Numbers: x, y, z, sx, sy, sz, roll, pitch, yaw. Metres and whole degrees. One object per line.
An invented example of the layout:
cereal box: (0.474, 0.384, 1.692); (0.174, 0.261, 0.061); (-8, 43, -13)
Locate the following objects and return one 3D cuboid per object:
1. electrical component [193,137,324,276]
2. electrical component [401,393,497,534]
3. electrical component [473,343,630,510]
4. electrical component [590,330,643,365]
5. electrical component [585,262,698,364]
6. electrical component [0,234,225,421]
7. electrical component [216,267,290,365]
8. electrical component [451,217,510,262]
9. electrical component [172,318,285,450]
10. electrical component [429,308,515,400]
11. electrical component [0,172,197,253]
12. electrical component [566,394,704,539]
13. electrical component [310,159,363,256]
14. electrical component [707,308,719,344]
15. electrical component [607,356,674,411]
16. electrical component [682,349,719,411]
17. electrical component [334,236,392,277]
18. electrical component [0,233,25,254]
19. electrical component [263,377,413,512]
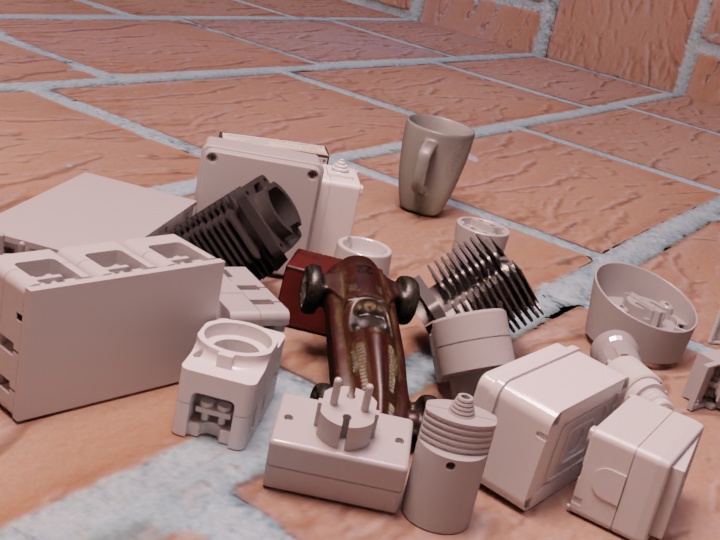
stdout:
electrical component: (-0.096, -0.057, 0.977); (0.109, 0.108, 0.056); (9, 17, -8)
electrical component: (0.054, 0.111, 0.644); (0.043, 0.081, 0.043); (11, 20, -4)
electrical component: (0.122, 0.101, 0.718); (0.057, 0.078, 0.113); (29, 25, 32)
electrical component: (0.216, 0.077, 0.894); (0.040, 0.040, 0.046); (10, 25, -6)
electrical component: (0.255, 0.041, 0.977); (0.099, 0.064, 0.099); (11, 20, -4)
electrical component: (-0.173, 0.032, 0.715); (0.062, 0.089, 0.150); (27, 25, 37)
electrical component: (-0.100, 0.036, 0.806); (0.056, 0.050, 0.089); (0, 23, -31)
electrical component: (0.121, -0.023, 1.099); (0.055, 0.047, 0.055); (11, 20, -4)
electrical component: (-0.085, 0.070, 0.714); (0.050, 0.055, 0.089); (14, 20, 5)
electrical component: (0.082, 0.074, 0.775); (0.052, 0.073, 0.138); (-10, -9, 1)
electrical component: (-0.217, -0.018, 0.869); (0.105, 0.060, 0.186); (15, 20, 8)
electrical component: (0.187, 0.128, 0.705); (0.061, 0.061, 0.096); (23, 22, 27)
electrical component: (-0.036, -0.063, 1.044); (0.061, 0.096, 0.061); (9, 20, -9)
electrical component: (0.383, 0.061, 1.033); (0.081, 0.042, 0.063); (6, 24, -16)
electrical component: (0.219, 0.098, 0.836); (0.040, 0.040, 0.078); (3, 22, -23)
electrical component: (0.312, 0.097, 0.891); (0.081, 0.042, 0.064); (-7, 29, -42)
electrical component: (0.000, 0.000, 0.966); (0.055, 0.047, 0.055); (11, 20, -4)
electrical component: (-0.245, 0.012, 0.747); (0.083, 0.075, 0.047); (20, 21, 22)
electrical component: (-0.010, 0.096, 0.646); (0.083, 0.075, 0.047); (12, 33, 0)
